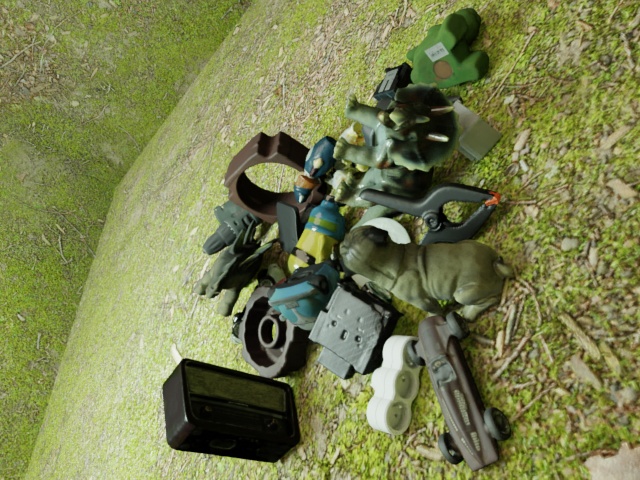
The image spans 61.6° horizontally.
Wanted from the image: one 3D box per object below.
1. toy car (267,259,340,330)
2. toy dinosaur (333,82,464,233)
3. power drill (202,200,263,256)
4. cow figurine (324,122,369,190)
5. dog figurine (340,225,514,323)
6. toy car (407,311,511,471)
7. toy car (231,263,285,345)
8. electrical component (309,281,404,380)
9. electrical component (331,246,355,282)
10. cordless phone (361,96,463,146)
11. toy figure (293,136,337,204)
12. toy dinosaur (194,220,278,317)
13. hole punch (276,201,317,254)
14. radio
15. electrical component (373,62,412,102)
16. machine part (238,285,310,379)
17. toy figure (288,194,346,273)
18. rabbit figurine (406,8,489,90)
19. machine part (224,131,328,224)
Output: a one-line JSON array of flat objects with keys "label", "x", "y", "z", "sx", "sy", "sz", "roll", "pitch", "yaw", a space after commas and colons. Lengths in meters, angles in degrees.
[{"label": "toy car", "x": -0.014, "y": 0.103, "z": 0.940, "sx": 0.109, "sy": 0.102, "sz": 0.161, "roll": -16, "pitch": 9, "yaw": 23}, {"label": "toy dinosaur", "x": 0.126, "y": -0.117, "z": 0.901, "sx": 0.404, "sy": 0.192, "sz": 0.131, "roll": 80, "pitch": -153, "yaw": -60}, {"label": "power drill", "x": -0.225, "y": -0.055, "z": 1.414, "sx": 0.232, "sy": 0.086, "sz": 0.207, "roll": -37, "pitch": 16, "yaw": -8}, {"label": "cow figurine", "x": 0.053, "y": -0.159, "z": 1.145, "sx": 0.098, "sy": 0.068, "sz": 0.167, "roll": -20, "pitch": 46, "yaw": 56}, {"label": "dog figurine", "x": 0.141, "y": 0.029, "z": 0.731, "sx": 0.172, "sy": 0.190, "sz": 0.121, "roll": -35, "pitch": 39, "yaw": 35}, {"label": "toy car", "x": 0.169, "y": 0.185, "z": 0.684, "sx": 0.089, "sy": 0.053, "sz": 0.202, "roll": -39, "pitch": 42, "yaw": 29}, {"label": "toy car", "x": -0.141, "y": 0.143, "z": 1.199, "sx": 0.201, "sy": 0.056, "sz": 0.073, "roll": -60, "pitch": 13, "yaw": 5}, {"label": "electrical component", "x": 0.052, "y": 0.146, "z": 0.837, "sx": 0.115, "sy": 0.058, "sz": 0.134, "roll": 27, "pitch": 98, "yaw": 32}, {"label": "electrical component", "x": 0.060, "y": 0.032, "z": 0.998, "sx": 0.102, "sy": 0.045, "sz": 0.078, "roll": -38, "pitch": 36, "yaw": 34}, {"label": "cordless phone", "x": 0.170, "y": -0.208, "z": 0.994, "sx": 0.184, "sy": 0.146, "sz": 0.089, "roll": -14, "pitch": 63, "yaw": 6}, {"label": "toy figure", "x": -0.013, "y": -0.143, "z": 1.118, "sx": 0.058, "sy": 0.064, "sz": 0.154, "roll": 50, "pitch": 119, "yaw": 26}, {"label": "toy dinosaur", "x": -0.190, "y": 0.062, "z": 1.197, "sx": 0.198, "sy": 0.105, "sz": 0.471, "roll": -55, "pitch": 7, "yaw": 18}, {"label": "hole punch", "x": -0.036, "y": -0.026, "z": 1.172, "sx": 0.142, "sy": 0.092, "sz": 0.115, "roll": 24, "pitch": 117, "yaw": 58}, {"label": "radio", "x": -0.148, "y": 0.295, "z": 0.917, "sx": 0.073, "sy": 0.229, "sz": 0.131, "roll": -51, "pitch": 35, "yaw": 26}, {"label": "electrical component", "x": 0.153, "y": -0.309, "z": 1.138, "sx": 0.075, "sy": 0.047, "sz": 0.119, "roll": 13, "pitch": 75, "yaw": 60}, {"label": "machine part", "x": -0.087, "y": 0.176, "z": 1.041, "sx": 0.179, "sy": 0.056, "sz": 0.179, "roll": -10, "pitch": 77, "yaw": 46}, {"label": "toy figure", "x": -0.001, "y": -0.003, "z": 1.073, "sx": 0.089, "sy": 0.082, "sz": 0.180, "roll": 13, "pitch": 83, "yaw": 31}, {"label": "rabbit figurine", "x": 0.246, "y": -0.355, "z": 1.002, "sx": 0.159, "sy": 0.121, "sz": 0.170, "roll": -29, "pitch": 24, "yaw": 54}, {"label": "machine part", "x": -0.099, "y": -0.139, "z": 1.229, "sx": 0.201, "sy": 0.201, "sz": 0.087, "roll": -35, "pitch": 36, "yaw": 39}]
